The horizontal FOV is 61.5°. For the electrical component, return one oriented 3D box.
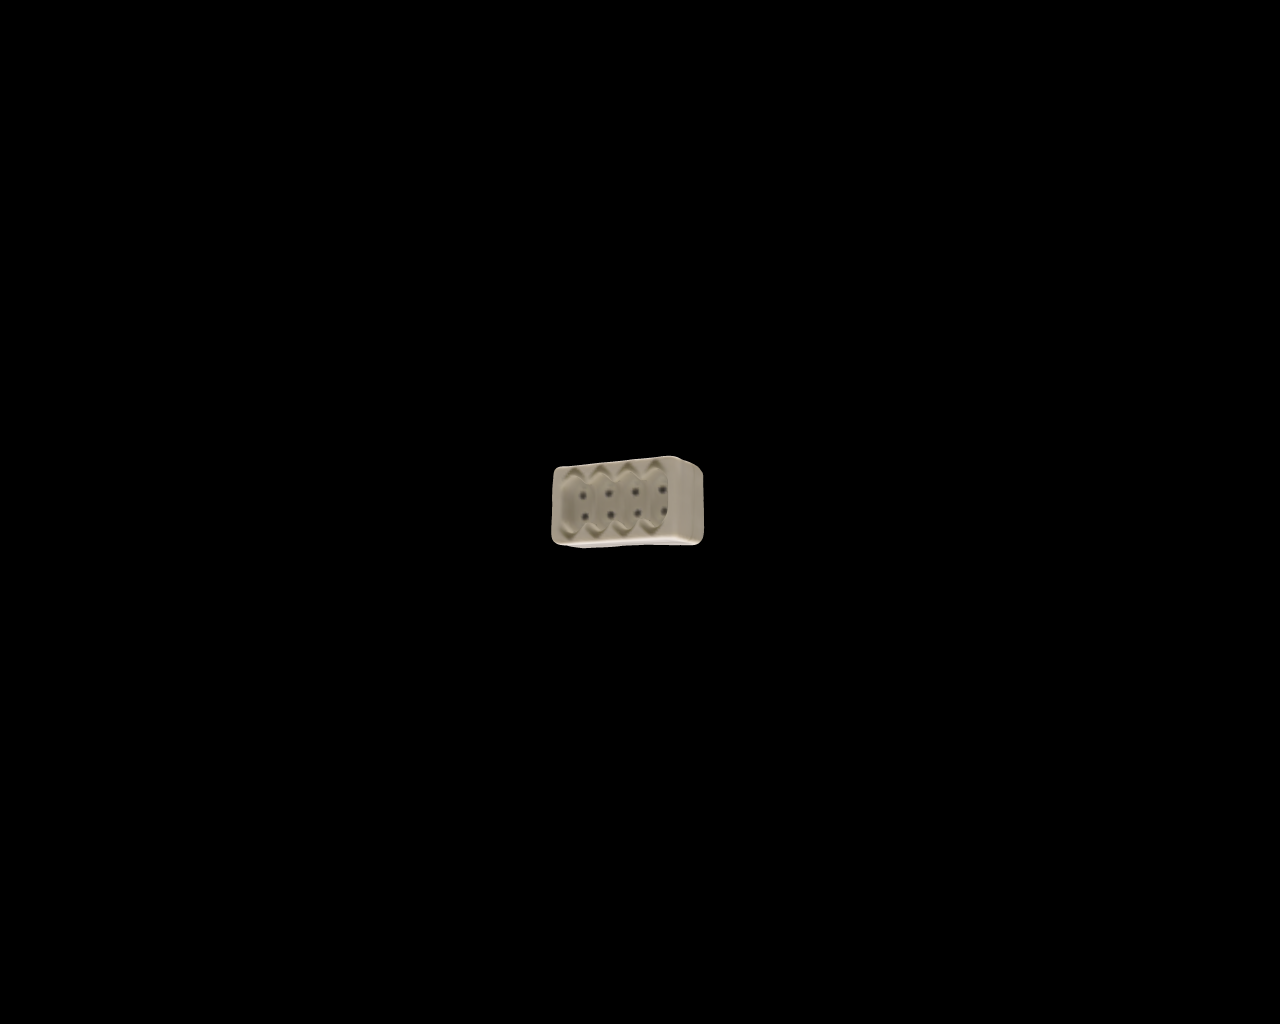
[{"bbox_3d":[0.001,-0.003,0.650,0.083,0.047,0.076,-3,-7,26],"label":"electrical component"}]
